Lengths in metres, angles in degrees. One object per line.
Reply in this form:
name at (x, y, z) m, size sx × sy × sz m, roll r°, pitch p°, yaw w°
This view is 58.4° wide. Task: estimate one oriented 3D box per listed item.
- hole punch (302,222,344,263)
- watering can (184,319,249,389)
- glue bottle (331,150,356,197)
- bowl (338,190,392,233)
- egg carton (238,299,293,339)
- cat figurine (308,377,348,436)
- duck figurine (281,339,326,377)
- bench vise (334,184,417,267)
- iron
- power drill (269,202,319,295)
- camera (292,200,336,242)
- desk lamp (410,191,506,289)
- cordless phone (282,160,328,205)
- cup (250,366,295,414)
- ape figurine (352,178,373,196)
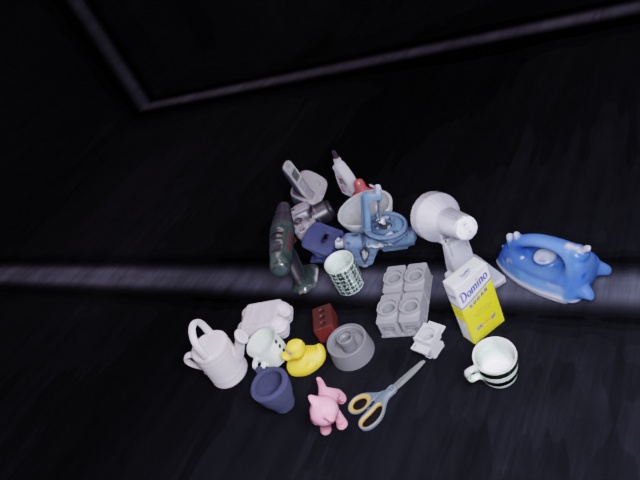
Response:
hole punch at (0.015, 0.006, 1.644) m, size 0.100 × 0.091 × 0.109 m, roll 1°, pitch 45°, yaw 34°
watering can at (-0.258, 0.267, 1.412) m, size 0.173 × 0.194 × 0.100 m, roll -32°, pitch 36°, yaw -5°
glue bottle at (0.072, -0.213, 1.806) m, size 0.037 × 0.173 × 0.077 m, roll -43°, pitch 39°, yaw -20°
bowl at (0.141, -0.070, 1.670) m, size 0.167 × 0.075 × 0.167 m, roll -17°, pitch 37°, yaw 14°
egg carton at (-0.143, 0.215, 1.509) m, size 0.150 × 0.070 × 0.107 m, roll -13°, pitch 39°, yaw 20°
cat figurine at (0.010, 0.348, 1.206) m, size 0.067 × 0.118 × 0.127 m, roll -20°, pitch 37°, yaw 10°
duck figurine at (-0.043, 0.269, 1.364) m, size 0.104 × 0.086 × 0.077 m, roll -25°, pitch 36°, yaw 3°
bench vise at (0.133, -0.033, 1.506) m, size 0.207 × 0.220 × 0.121 m, roll -31°, pitch 36°, yaw -4°
iron at (0.488, 0.037, 1.259) m, size 0.257 × 0.142 × 0.119 m, roll 19°, pitch 56°, yaw 45°
power drill at (-0.078, 0.035, 1.568) m, size 0.075 × 0.209 × 0.229 m, roll -15°, pitch 38°, yaw 17°
camera at (-0.022, -0.066, 1.749) m, size 0.137 × 0.101 × 0.143 m, roll -28°, pitch 36°, yaw 0°
desk lamp at (0.321, 0.002, 1.347) m, size 0.118 × 0.214 × 0.202 m, roll -34°, pitch 36°, yaw -8°
cordless phone at (-0.056, -0.201, 1.863) m, size 0.094 × 0.185 × 0.147 m, roll -8°, pitch 40°, yaw 25°
cup at (-0.105, 0.344, 1.304) m, size 0.092 × 0.095 × 0.117 m, roll -37°, pitch 37°, yaw -12°
ape figurine at (0.133, -0.151, 1.760) m, size 0.077 × 0.092 × 0.076 m, roll -9°, pitch 40°, yaw 24°
